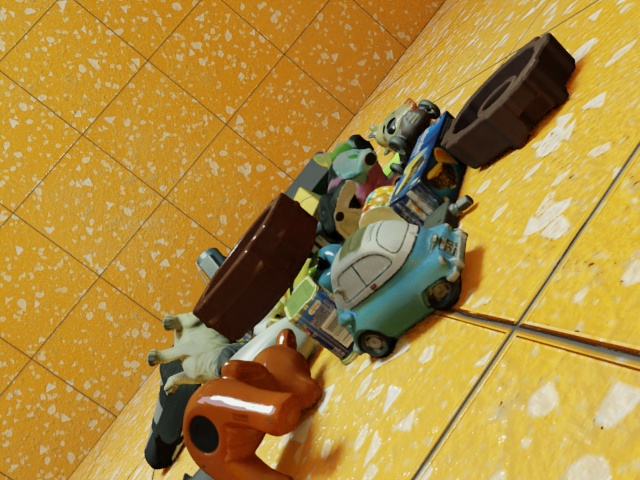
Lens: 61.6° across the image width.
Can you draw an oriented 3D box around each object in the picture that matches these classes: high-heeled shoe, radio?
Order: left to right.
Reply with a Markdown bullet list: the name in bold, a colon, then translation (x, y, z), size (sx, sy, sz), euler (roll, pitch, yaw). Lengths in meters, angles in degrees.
- **high-heeled shoe**: translation (-0.272, 0.306, 1.032), size (0.145, 0.086, 0.249), euler (101, -176, -54)
- **radio**: translation (-0.017, -0.057, 1.134), size (0.229, 0.131, 0.073), euler (-51, 41, 1)

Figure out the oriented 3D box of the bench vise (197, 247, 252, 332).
- **bench vise**: translation (-0.136, 0.109, 1.077), size (0.129, 0.224, 0.240), euler (-57, -22, 2)

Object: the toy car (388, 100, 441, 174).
- **toy car**: translation (0.151, -0.164, 0.895), size (0.089, 0.053, 0.202), euler (-54, -10, -2)

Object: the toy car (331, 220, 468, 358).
- **toy car**: translation (0.065, 0.036, 0.531), size (0.161, 0.103, 0.109), euler (-46, 12, 41)

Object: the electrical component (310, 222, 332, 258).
- **electrical component**: translation (-0.002, -0.003, 0.933), size (0.075, 0.119, 0.048), euler (-48, 10, 32)

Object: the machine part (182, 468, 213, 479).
- **machine part**: translation (-0.126, 0.280, 0.700), size (0.139, 0.039, 0.084), euler (-50, 18, -5)

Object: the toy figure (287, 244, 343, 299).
- **toy figure**: translation (0.007, 0.057, 0.783), size (0.089, 0.082, 0.180), euler (-54, 12, -28)

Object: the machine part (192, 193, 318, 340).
- **machine part**: translation (-0.094, 0.041, 0.823), size (0.201, 0.087, 0.201), euler (-48, 10, 23)

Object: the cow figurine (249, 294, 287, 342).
- **cow figurine**: translation (-0.075, 0.143, 0.848), size (0.098, 0.068, 0.167), euler (-55, 16, 17)

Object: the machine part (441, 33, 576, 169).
- **machine part**: translation (0.230, -0.167, 0.663), size (0.179, 0.056, 0.179), euler (-49, 8, 10)

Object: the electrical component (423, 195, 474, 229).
- **electrical component**: translation (0.137, -0.013, 0.614), size (0.094, 0.021, 0.063), euler (-42, 13, 40)

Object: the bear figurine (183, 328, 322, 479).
- **bear figurine**: translation (-0.046, 0.175, 0.568), size (0.196, 0.132, 0.120), euler (-8, -73, -60)

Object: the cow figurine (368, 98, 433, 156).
- **cow figurine**: translation (0.167, -0.232, 1.133), size (0.127, 0.085, 0.195), euler (-42, 12, 15)

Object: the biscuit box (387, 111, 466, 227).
- **biscuit box**: translation (0.155, -0.097, 0.724), size (0.059, 0.063, 0.203), euler (-41, 14, 41)

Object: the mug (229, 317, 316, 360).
- **mug**: translation (-0.060, 0.148, 0.710), size (0.107, 0.081, 0.109), euler (-45, -24, -11)

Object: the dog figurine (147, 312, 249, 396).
- **dog figurine**: translation (-0.172, 0.185, 0.928), size (0.191, 0.121, 0.172), euler (-6, 44, 17)

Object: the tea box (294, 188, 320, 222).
- **tea box**: translation (-0.031, -0.003, 1.025), size (0.169, 0.068, 0.098), euler (-64, 30, 8)

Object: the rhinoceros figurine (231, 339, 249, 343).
- **rhinoceros figurine**: translation (-0.188, 0.237, 1.060), size (0.190, 0.073, 0.112), euler (-28, 38, 57)

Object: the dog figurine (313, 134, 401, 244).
- **dog figurine**: translation (0.045, -0.093, 0.928), size (0.191, 0.108, 0.219), euler (-60, 24, 2)
